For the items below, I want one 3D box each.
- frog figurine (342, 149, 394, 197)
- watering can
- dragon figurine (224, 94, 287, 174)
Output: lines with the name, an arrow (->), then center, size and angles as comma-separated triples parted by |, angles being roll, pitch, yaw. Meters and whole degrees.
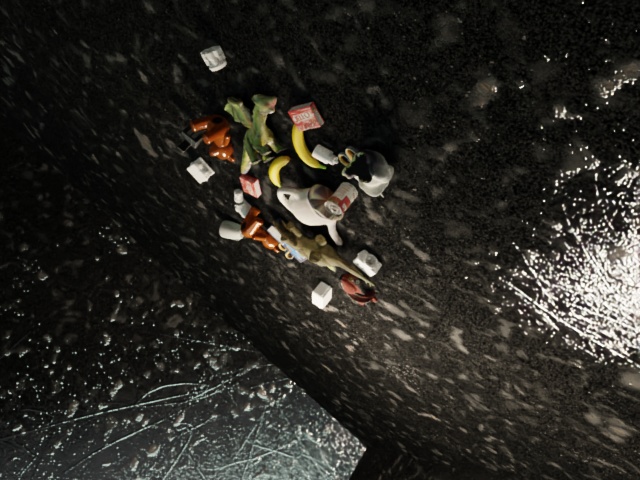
frog figurine -> 0.158, -0.195, 1.514 | 0.137, 0.124, 0.158 | -2, 167, 38
watering can -> 0.006, -0.092, 1.827 | 0.344, 0.106, 0.223 | 36, 155, -24
dragon figurine -> -0.241, -0.371, 1.736 | 0.406, 0.124, 0.242 | -19, 101, 55
